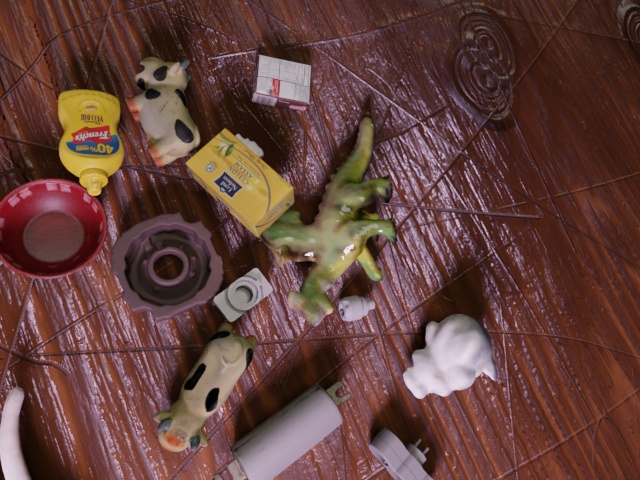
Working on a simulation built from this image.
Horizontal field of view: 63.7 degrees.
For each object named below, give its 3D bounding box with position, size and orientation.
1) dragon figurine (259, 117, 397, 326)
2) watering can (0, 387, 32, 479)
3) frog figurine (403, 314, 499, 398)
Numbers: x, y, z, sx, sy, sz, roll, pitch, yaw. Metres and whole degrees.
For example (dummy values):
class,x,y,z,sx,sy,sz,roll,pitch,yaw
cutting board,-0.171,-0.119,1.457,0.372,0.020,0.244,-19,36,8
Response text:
class,x,y,z,sx,sy,sz,roll,pitch,yaw
dragon figurine,0.003,-0.047,0.930,0.243,0.120,0.418,-1,65,-8
watering can,-0.404,0.392,0.661,0.224,0.102,0.353,26,69,-9
frog figurine,0.219,0.202,0.905,0.160,0.119,0.140,-10,45,-10
